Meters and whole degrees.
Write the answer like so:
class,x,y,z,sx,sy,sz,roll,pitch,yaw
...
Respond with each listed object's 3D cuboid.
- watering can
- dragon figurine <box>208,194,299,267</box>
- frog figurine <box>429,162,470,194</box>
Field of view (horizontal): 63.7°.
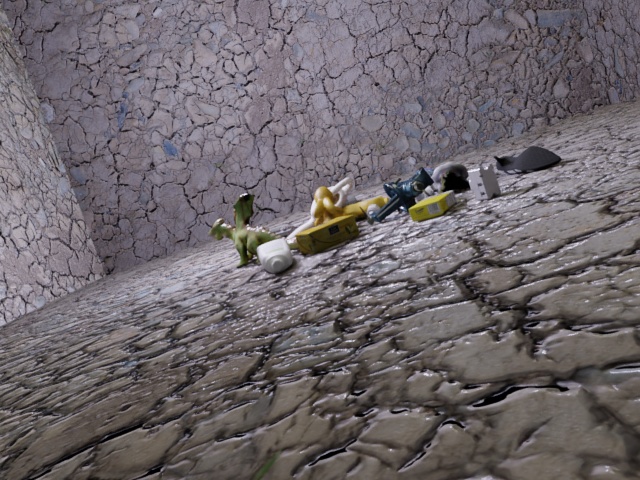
class,x,y,z,sx,sy,sz,roll,pitch,yaw
watering can,0.006,-0.099,1.968,0.348,0.105,0.222,-46,-15,-2
dragon figurine,-0.237,-0.043,1.783,0.407,0.243,0.123,-17,1,36
frog figurine,0.447,-0.220,1.808,0.136,0.122,0.162,-37,14,12
